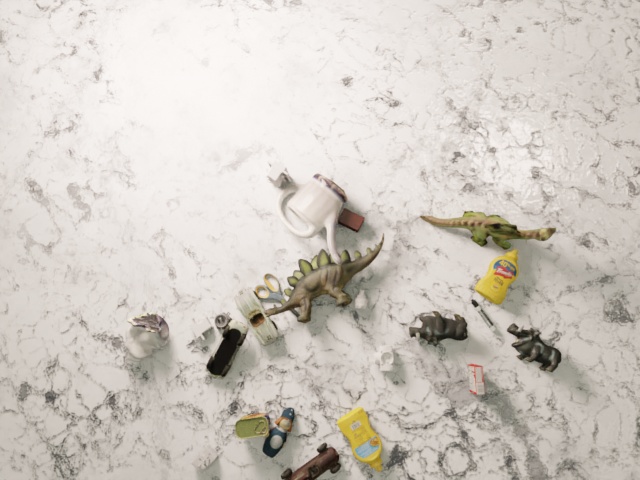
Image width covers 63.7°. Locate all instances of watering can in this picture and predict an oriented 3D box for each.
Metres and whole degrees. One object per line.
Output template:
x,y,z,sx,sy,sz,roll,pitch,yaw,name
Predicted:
0.005,-0.086,1.714,0.352,0.102,0.225,40,83,26,watering can

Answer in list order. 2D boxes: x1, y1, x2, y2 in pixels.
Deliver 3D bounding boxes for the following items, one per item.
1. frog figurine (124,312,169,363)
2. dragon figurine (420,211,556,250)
-0.561,0.320,1.665,0.137,0.125,0.156,12,116,-6,frog figurine
0.544,-0.045,1.659,0.410,0.242,0.123,7,86,-1,dragon figurine
